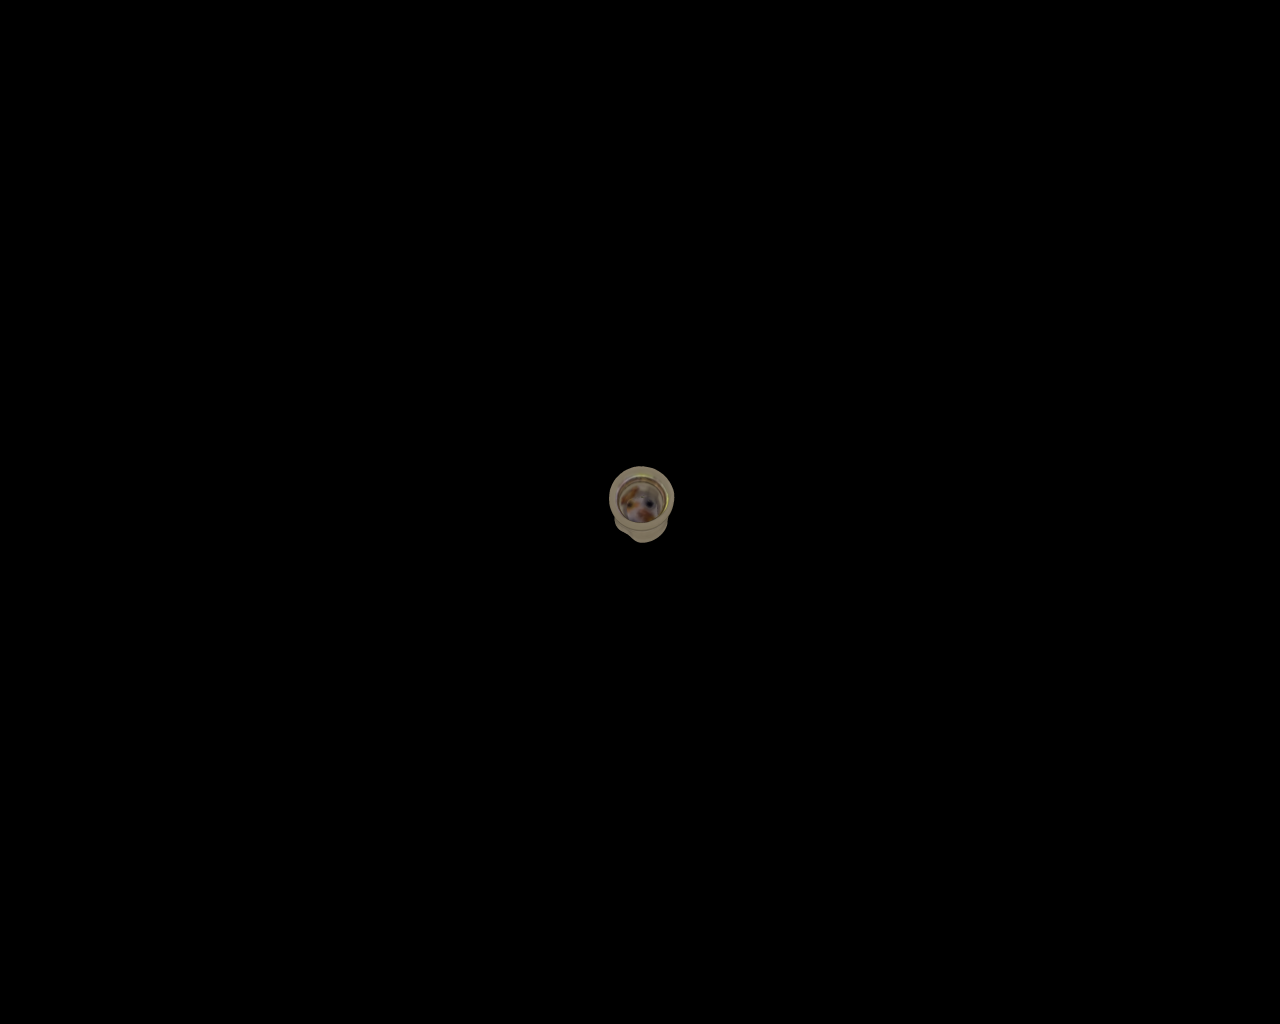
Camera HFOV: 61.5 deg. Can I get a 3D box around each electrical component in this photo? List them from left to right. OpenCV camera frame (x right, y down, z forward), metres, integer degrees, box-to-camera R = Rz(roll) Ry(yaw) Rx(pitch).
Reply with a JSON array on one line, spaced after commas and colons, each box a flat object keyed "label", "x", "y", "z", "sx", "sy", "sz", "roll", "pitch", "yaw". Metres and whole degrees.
[{"label": "electrical component", "x": 0.001, "y": -0.003, "z": 0.650, "sx": 0.040, "sy": 0.040, "sz": 0.046, "roll": 0, "pitch": -19, "yaw": 0}]
